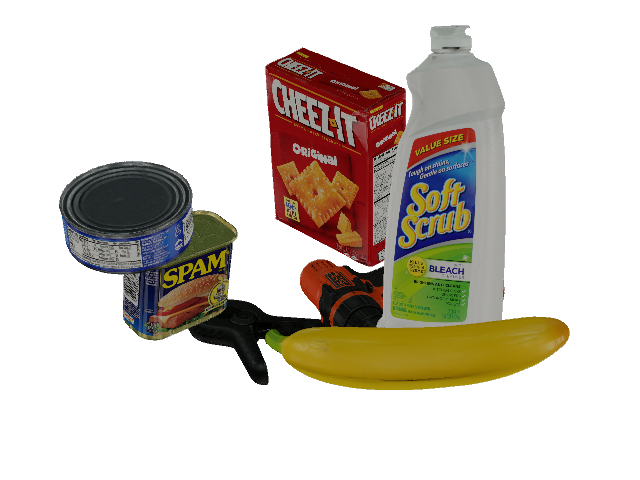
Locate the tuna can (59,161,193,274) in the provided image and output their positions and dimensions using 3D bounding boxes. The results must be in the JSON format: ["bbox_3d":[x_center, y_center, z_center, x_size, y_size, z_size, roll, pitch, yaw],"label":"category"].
[{"bbox_3d":[-0.126,-0.015,0.702,0.086,0.034,0.086,0,36,0],"label":"tuna can"}]

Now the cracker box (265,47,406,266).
[{"bbox_3d":[0.017,-0.094,1.239,0.164,0.214,0.072,28,46,36],"label":"cracker box"}]

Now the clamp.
[{"bbox_3d":[-0.089,0.107,1.239,0.210,0.036,0.164,14,22,29],"label":"clamp"}]

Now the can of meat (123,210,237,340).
[{"bbox_3d":[-0.126,0.031,0.946,0.101,0.084,0.058,-21,42,-38],"label":"can of meat"}]

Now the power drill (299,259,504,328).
[{"bbox_3d":[0.091,0.057,1.098,0.187,0.057,0.185,-11,27,-20],"label":"power drill"}]

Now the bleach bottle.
[{"bbox_3d":[0.095,-0.041,0.841,0.103,0.251,0.068,5,14,27],"label":"bleach bottle"}]

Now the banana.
[{"bbox_3d":[0.062,0.066,0.667,0.198,0.037,0.069,0,25,1],"label":"banana"}]
